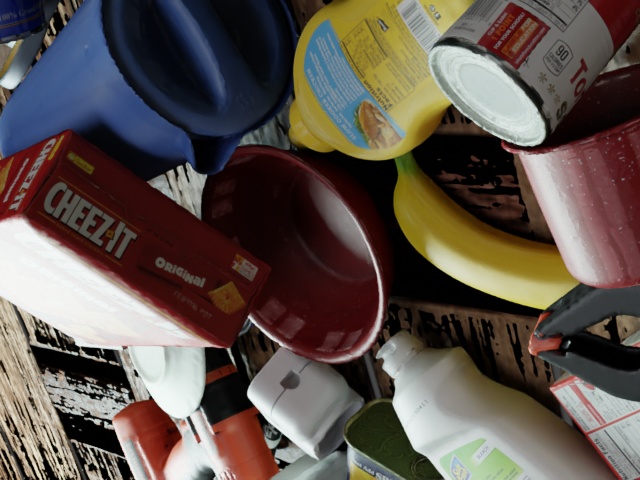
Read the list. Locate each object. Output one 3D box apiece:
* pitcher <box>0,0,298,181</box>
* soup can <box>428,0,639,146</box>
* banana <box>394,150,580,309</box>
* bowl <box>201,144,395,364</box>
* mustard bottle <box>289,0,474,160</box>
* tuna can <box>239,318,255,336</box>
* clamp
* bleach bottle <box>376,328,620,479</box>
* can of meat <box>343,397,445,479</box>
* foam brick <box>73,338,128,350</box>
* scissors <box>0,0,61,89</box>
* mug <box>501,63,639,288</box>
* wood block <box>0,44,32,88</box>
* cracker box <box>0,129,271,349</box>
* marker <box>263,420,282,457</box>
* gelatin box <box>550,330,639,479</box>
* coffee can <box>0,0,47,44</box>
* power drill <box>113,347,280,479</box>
[{"bbox_3d":[-0.132,-0.110,0.728,0.145,0.149,0.243,44,148,-18],"label":"pitcher"},{"bbox_3d":[0.105,-0.102,0.484,0.068,0.102,0.068,38,168,9],"label":"soup can"},{"bbox_3d":[0.112,0.004,0.617,0.198,0.037,0.070,26,133,31],"label":"banana"},{"bbox_3d":[-0.005,0.001,0.719,0.162,0.055,0.162,26,132,32],"label":"bowl"},{"bbox_3d":[0.037,-0.099,0.605,0.096,0.058,0.192,55,141,-1],"label":"mustard bottle"},{"bbox_3d":[-0.073,0.030,0.826,0.086,0.033,0.086,26,132,32],"label":"tuna can"},{"bbox_3d":[0.191,0.036,0.533,0.172,0.039,0.120,4,109,21],"label":"clamp"},{"bbox_3d":[0.136,0.148,0.672,0.251,0.067,0.103,45,132,17],"label":"bleach bottle"},{"bbox_3d":[0.066,0.176,0.769,0.102,0.057,0.084,27,134,30],"label":"can of meat"},{"bbox_3d":[-0.187,0.063,0.952,0.078,0.051,0.053,-3,115,46],"label":"foam brick"},{"bbox_3d":[-0.192,-0.175,0.777,0.016,0.096,0.202,24,153,-28],"label":"scissors"},{"bbox_3d":[0.157,-0.034,0.516,0.117,0.093,0.081,-22,108,14],"label":"mug"},{"bbox_3d":[-0.297,-0.220,0.836,0.090,0.090,0.206,30,135,28],"label":"wood block"},{"bbox_3d":[-0.162,0.012,0.736,0.164,0.072,0.214,36,157,-28],"label":"cracker box"},{"bbox_3d":[-0.036,0.149,0.883,0.020,0.020,0.121,39,138,20],"label":"marker"},{"bbox_3d":[0.186,0.092,0.609,0.073,0.030,0.089,52,140,3],"label":"gelatin box"},{"bbox_3d":[-0.244,-0.207,0.709,0.103,0.102,0.140,18,122,37],"label":"coffee can"},{"bbox_3d":[-0.120,0.155,0.933,0.188,0.057,0.184,-39,73,54],"label":"power drill"}]
